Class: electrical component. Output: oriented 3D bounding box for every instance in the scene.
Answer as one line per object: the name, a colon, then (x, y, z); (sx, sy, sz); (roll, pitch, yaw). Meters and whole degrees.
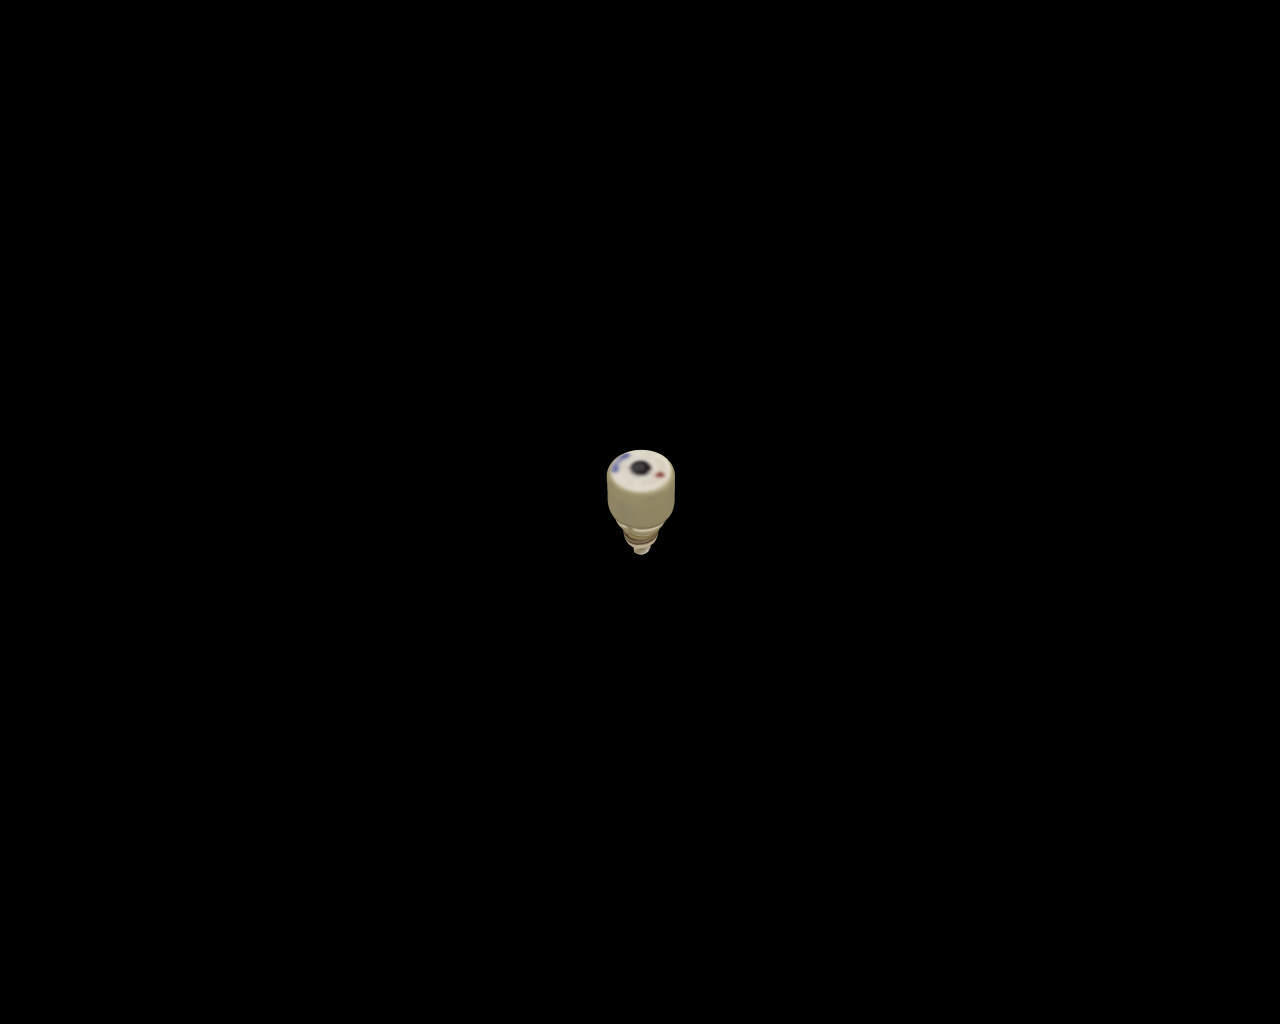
electrical component: (0.001, -0.003, 0.650); (0.040, 0.040, 0.078); (0, -43, 0)
